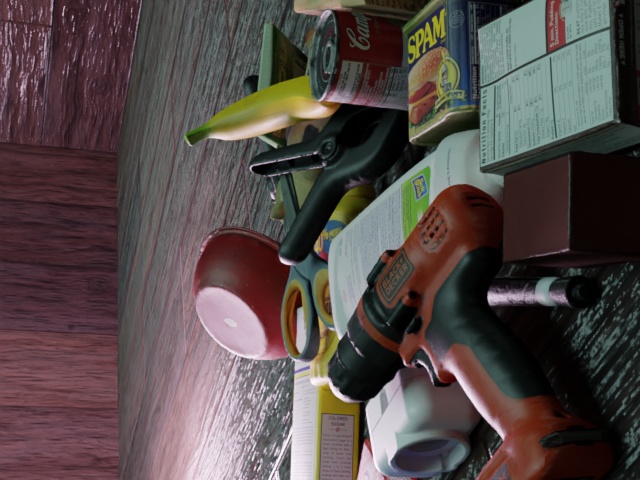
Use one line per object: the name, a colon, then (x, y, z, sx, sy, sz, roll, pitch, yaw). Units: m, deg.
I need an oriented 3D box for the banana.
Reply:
banana: (-0.035, -0.109, 0.908, 0.198, 0.069, 0.037, -11, 118, 49)

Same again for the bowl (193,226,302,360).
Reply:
bowl: (-0.075, 0.067, 1.085, 0.055, 0.162, 0.162, -44, -15, -39)

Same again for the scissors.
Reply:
scissors: (-0.006, 0.001, 0.899, 0.096, 0.016, 0.202, -18, 67, 47)

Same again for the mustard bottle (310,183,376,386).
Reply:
mustard bottle: (0.027, 0.028, 0.914, 0.096, 0.058, 0.191, 154, 120, -64)

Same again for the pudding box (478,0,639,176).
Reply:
pudding box: (0.132, -0.088, 0.577, 0.114, 0.039, 0.090, -19, 68, 60)

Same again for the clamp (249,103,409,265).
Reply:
clamp: (0.015, -0.058, 0.875, 0.172, 0.039, 0.120, -32, 57, 29)

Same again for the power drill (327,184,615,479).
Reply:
power drill: (0.076, 0.089, 0.628, 0.185, 0.057, 0.188, -60, 42, 38)

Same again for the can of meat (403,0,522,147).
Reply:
can of meat: (0.096, -0.114, 0.720, 0.102, 0.057, 0.084, 154, 116, -72)

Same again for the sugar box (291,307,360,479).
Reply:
sugar box: (0.006, 0.145, 0.985, 0.093, 0.048, 0.176, 147, 130, -70)

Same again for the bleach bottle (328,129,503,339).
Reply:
bleach bottle: (0.079, -0.001, 0.740, 0.251, 0.068, 0.102, 136, 131, -62)

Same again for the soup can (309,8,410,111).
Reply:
soup can: (0.049, -0.133, 0.800, 0.069, 0.102, 0.068, -176, 90, -74)

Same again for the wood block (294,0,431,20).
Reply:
wood block: (0.051, -0.220, 0.840, 0.206, 0.090, 0.090, -144, 60, -72)

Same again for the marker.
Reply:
marker: (0.127, 0.031, 0.636, 0.121, 0.020, 0.020, 172, 102, -73)

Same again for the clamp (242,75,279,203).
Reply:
clamp: (-0.040, -0.069, 1.146, 0.210, 0.036, 0.164, -110, 3, -49)

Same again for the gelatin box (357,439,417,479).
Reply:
gelatin box: (0.049, 0.214, 0.840, 0.073, 0.030, 0.089, -123, 40, -65)

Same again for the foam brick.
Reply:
foam brick: (0.135, -0.014, 0.560, 0.078, 0.053, 0.051, 163, 111, -73)
